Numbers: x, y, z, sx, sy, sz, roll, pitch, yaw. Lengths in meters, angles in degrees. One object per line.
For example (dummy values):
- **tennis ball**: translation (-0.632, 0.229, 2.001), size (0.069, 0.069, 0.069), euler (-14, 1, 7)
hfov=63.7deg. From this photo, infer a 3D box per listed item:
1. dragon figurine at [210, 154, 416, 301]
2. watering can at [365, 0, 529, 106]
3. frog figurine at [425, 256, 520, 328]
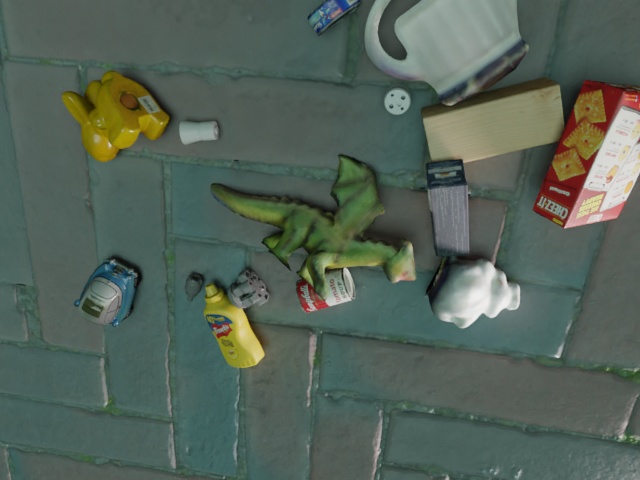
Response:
- **dragon figurine**: translation (0.003, -0.048, 0.950), size (0.413, 0.121, 0.243), euler (43, 91, 11)
- **watering can**: translation (0.239, -0.352, 0.781), size (0.345, 0.105, 0.223), euler (-34, 101, 12)
- **frog figurine**: translation (0.285, 0.101, 0.948), size (0.160, 0.123, 0.137), euler (25, 96, 11)
